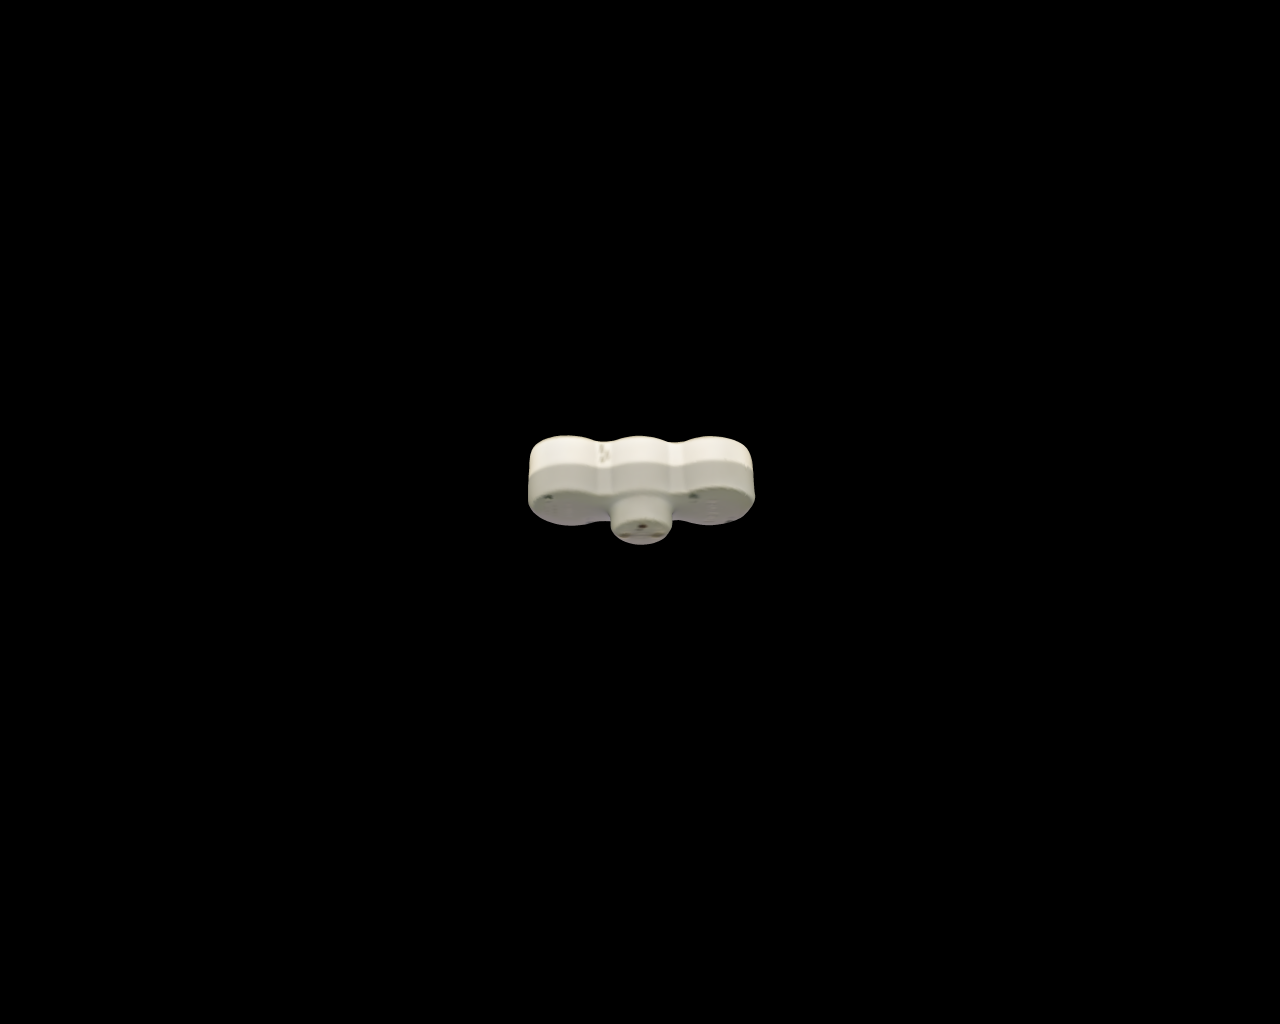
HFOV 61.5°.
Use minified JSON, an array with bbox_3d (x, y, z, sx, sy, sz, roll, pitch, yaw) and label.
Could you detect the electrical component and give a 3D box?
[{"bbox_3d":[0.001,-0.003,0.650,0.138,0.074,0.052,0,-28,0],"label":"electrical component"}]
